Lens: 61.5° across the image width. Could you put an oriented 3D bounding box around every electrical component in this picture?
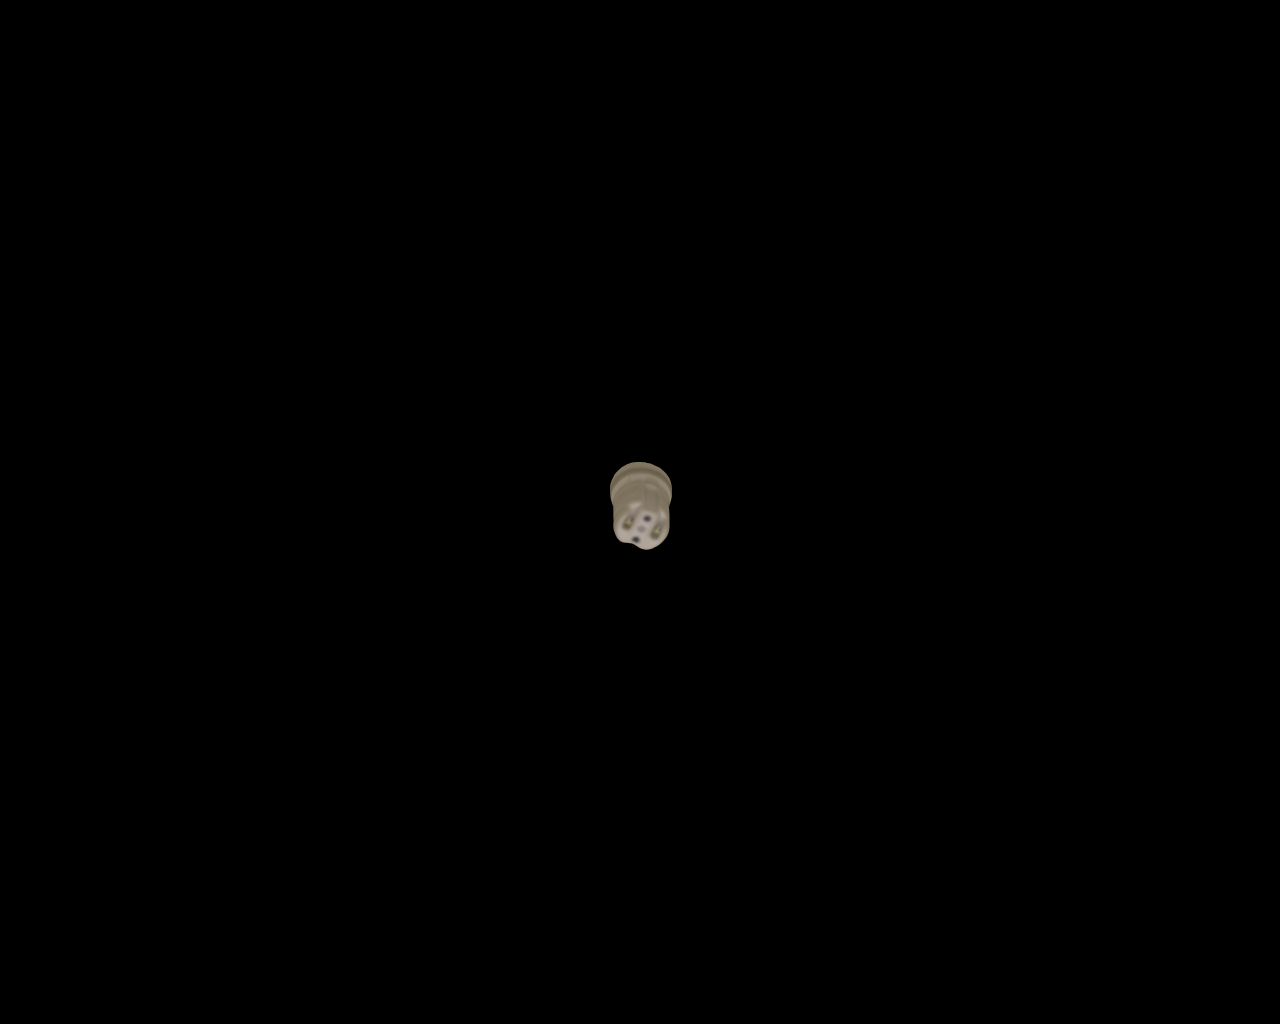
[{"bbox_3d":[0.001,-0.003,0.650,0.040,0.040,0.046,0,37,0],"label":"electrical component"}]
